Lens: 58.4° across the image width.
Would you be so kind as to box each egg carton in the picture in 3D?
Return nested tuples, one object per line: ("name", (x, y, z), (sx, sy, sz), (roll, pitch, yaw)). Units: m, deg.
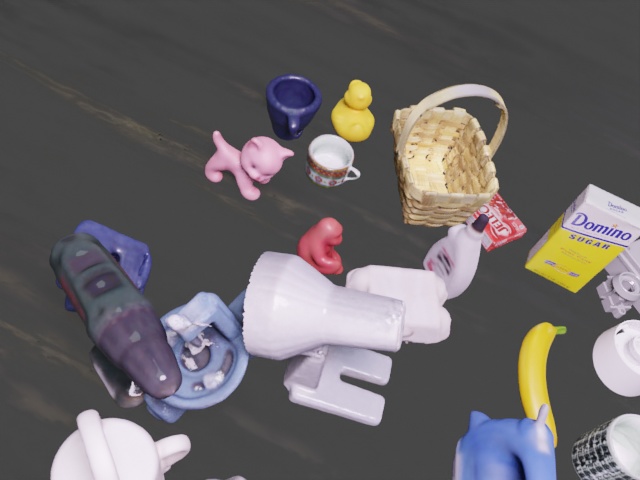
("egg carton", (0.109, 0.092, 0.806), (0.150, 0.069, 0.107), (5, 56, -9))

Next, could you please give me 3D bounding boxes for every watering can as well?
("watering can", (-0.217, 0.235, 0.566), (0.100, 0.194, 0.173), (41, 59, 16))

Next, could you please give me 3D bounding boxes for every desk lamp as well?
("desk lamp", (0.008, 0.116, 0.681), (0.203, 0.213, 0.118), (17, 55, -1))

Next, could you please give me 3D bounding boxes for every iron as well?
("iron", (0.225, 0.315, 0.640), (0.118, 0.141, 0.258), (13, 55, -3))

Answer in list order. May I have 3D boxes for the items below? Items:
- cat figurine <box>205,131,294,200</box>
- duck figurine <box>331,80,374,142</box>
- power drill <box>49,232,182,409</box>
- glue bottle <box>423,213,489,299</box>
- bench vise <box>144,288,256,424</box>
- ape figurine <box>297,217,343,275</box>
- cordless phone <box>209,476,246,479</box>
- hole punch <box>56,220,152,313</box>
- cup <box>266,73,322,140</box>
("cat figurine", (-0.109, -0.127, 0.873), (0.127, 0.118, 0.067), (25, 56, 5))
("duck figurine", (0.063, -0.232, 0.999), (0.077, 0.086, 0.104), (4, 56, -9))
("power drill", (-0.219, 0.108, 0.640), (0.076, 0.208, 0.229), (-31, 68, -27))
("glue bottle", (0.200, 0.014, 0.814), (0.037, 0.173, 0.078), (-19, 63, -22))
("bench vise", (-0.125, 0.095, 0.662), (0.121, 0.220, 0.207), (25, 56, 5))
("ape figurine", (0.008, 0.003, 0.829), (0.076, 0.092, 0.078), (16, 55, -1))
("cordless phone", (-0.117, 0.298, 0.551), (0.094, 0.185, 0.148), (26, 56, 6))
("hole punch", (-0.276, 0.038, 0.745), (0.101, 0.091, 0.108), (10, 56, -5))
("cup", (-0.048, -0.202, 0.950), (0.092, 0.095, 0.117), (3, 57, -10))
